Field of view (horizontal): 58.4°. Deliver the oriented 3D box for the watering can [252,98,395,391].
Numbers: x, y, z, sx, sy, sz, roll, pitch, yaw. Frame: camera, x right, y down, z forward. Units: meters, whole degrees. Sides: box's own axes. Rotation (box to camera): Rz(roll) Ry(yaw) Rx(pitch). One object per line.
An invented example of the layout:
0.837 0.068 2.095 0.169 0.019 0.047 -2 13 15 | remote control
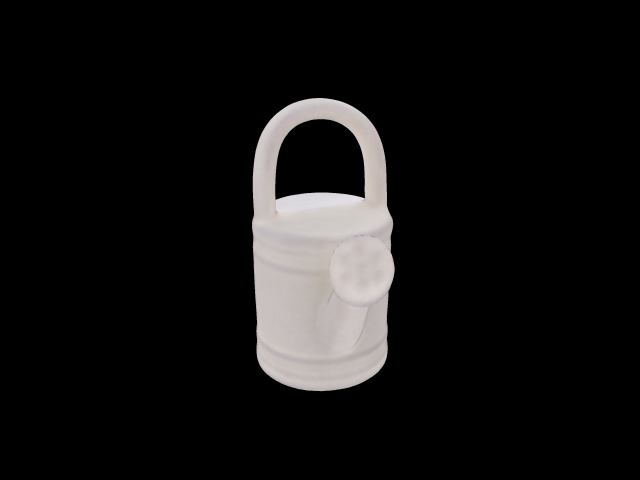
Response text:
0.006 0.001 0.401 0.101 0.194 0.172 -16 27 -33 | watering can
